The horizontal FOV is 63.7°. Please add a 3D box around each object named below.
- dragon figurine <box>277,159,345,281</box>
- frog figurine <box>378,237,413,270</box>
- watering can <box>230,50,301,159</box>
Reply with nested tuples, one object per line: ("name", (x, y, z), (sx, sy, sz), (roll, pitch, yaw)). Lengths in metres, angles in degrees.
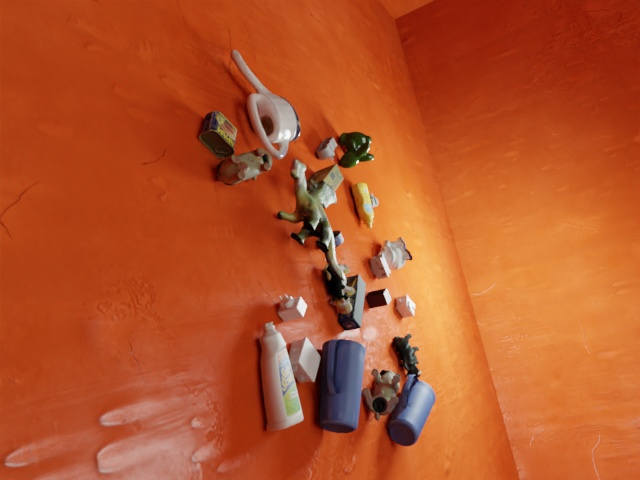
("dragon figurine", (0.005, -0.083, 1.644), (0.403, 0.121, 0.248), (54, 46, -31))
("frog figurine", (0.304, 0.070, 2.242), (0.161, 0.123, 0.136), (-24, 107, -28))
("watering can", (-0.165, -0.420, 1.611), (0.226, 0.103, 0.347), (-22, 93, -65))
